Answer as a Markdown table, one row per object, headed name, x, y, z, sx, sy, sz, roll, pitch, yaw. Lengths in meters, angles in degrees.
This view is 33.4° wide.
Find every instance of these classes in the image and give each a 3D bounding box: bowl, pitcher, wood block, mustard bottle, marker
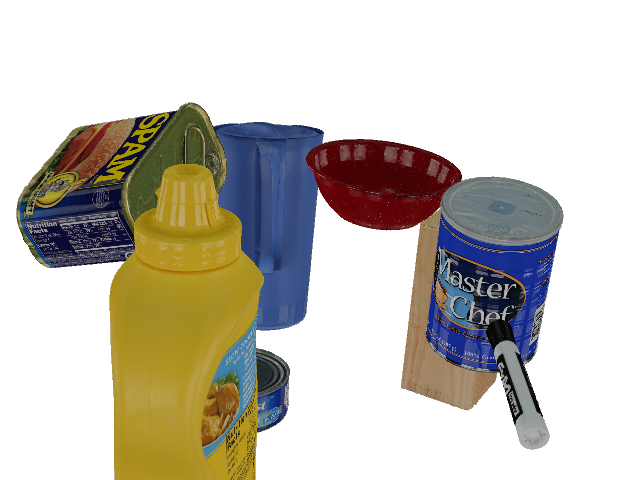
| name | x | y | z | sx | sy | sz | roll | pitch | yaw |
| --- | --- | --- | --- | --- | --- | --- | --- | --- | --- |
| bowl | 0.063 | -0.053 | 1.104 | 0.162 | 0.055 | 0.162 | 5 | 23 | -3 |
| pitcher | -0.066 | -0.018 | 1.279 | 0.145 | 0.243 | 0.148 | 12 | 17 | 37 |
| wood block | 0.159 | 0.074 | 1.218 | 0.090 | 0.206 | 0.090 | 16 | 25 | 25 |
| mustard bottle | -0.053 | 0.062 | 0.434 | 0.058 | 0.192 | 0.096 | 8 | 24 | 11 |
| marker | 0.130 | 0.092 | 0.712 | 0.020 | 0.020 | 0.121 | 0 | 31 | -3 |

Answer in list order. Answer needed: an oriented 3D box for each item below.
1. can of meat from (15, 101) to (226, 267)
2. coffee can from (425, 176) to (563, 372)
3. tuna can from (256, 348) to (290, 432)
| name | x | y | z | sx | sy | sz | roll | pitch | yaw |
| --- | --- | --- | --- | --- | --- | --- | --- | --- | --- |
| can of meat | -0.114 | -0.030 | 0.615 | 0.084 | 0.057 | 0.102 | -6 | 36 | 27 |
| coffee can | 0.150 | 0.029 | 0.934 | 0.103 | 0.140 | 0.103 | 2 | 33 | -1 |
| tuna can | -0.066 | 0.111 | 0.793 | 0.086 | 0.034 | 0.086 | 2 | 19 | -1 |
